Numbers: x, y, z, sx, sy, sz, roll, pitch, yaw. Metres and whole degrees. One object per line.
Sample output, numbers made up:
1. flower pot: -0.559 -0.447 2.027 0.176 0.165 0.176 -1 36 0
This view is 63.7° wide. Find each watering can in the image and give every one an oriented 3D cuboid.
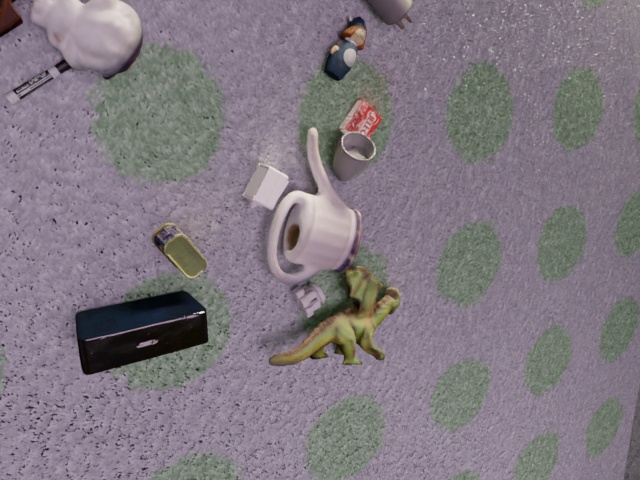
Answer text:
1. watering can: 0.004 -0.059 1.164 0.223 0.105 0.347 16 93 -35

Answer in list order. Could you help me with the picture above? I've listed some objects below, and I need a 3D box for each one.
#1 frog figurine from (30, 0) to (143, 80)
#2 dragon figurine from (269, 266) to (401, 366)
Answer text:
1. frog figurine: -0.380 -0.349 0.846 0.136 0.125 0.158 -49 137 11
2. dragon figurine: 0.063 0.180 1.255 0.410 0.122 0.242 6 93 -43
